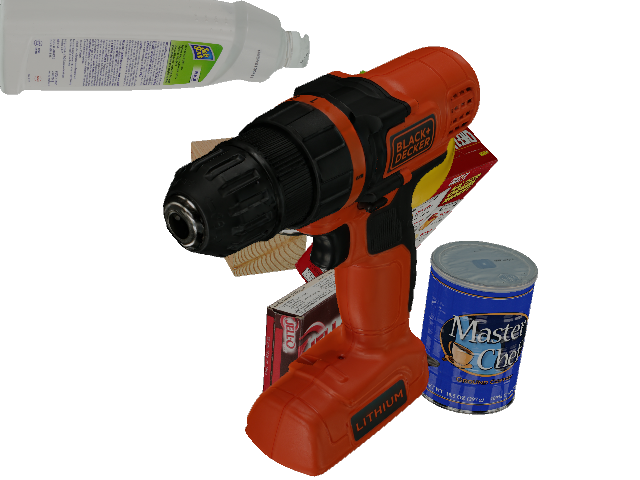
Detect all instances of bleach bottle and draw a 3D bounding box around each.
[{"bbox_3d":[-0.136,-0.162,0.887,0.250,0.068,0.103,2,-27,-15],"label":"bleach bottle"}]

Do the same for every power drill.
[{"bbox_3d":[0.004,0.016,0.495,0.057,0.188,0.184,28,41,32],"label":"power drill"}]

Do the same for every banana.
[{"bbox_3d":[0.059,-0.064,0.734,0.069,0.037,0.197,2,30,0],"label":"banana"}]

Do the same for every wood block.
[{"bbox_3d":[-0.092,-0.047,1.317,0.090,0.090,0.206,-7,30,-19],"label":"wood block"}]

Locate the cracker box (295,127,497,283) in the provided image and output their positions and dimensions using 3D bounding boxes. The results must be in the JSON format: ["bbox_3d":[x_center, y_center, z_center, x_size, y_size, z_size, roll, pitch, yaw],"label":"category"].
[{"bbox_3d":[0.085,-0.033,1.251,0.163,0.072,0.214,-23,-22,-50],"label":"cracker box"}]

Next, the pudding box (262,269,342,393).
[{"bbox_3d":[-0.004,0.081,0.883,0.039,0.090,0.113,15,24,24],"label":"pudding box"}]

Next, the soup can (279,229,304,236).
[{"bbox_3d":[-0.026,-0.064,1.027,0.068,0.102,0.068,0,27,0],"label":"soup can"}]

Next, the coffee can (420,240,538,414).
[{"bbox_3d":[0.151,0.084,1.050,0.103,0.140,0.103,4,24,-2],"label":"coffee can"}]
